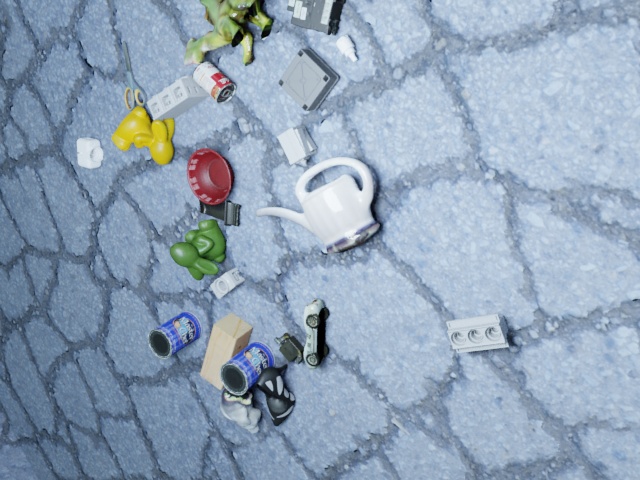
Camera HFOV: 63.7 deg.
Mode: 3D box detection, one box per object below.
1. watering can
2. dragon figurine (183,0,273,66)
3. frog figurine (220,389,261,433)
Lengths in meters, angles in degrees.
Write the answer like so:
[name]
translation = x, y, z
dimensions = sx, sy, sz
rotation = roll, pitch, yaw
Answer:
[watering can]
translation = 0.004, -0.065, 1.293
dimensions = 0.343, 0.105, 0.224
rotation = -28, 90, 32
[dragon figurine]
translation = -0.222, -0.598, 1.284
dimensions = 0.245, 0.122, 0.405
rotation = 44, 112, 22
[frog figurine]
translation = -0.249, 0.531, 1.611
dimensions = 0.139, 0.123, 0.156
rotation = 39, 137, 53
